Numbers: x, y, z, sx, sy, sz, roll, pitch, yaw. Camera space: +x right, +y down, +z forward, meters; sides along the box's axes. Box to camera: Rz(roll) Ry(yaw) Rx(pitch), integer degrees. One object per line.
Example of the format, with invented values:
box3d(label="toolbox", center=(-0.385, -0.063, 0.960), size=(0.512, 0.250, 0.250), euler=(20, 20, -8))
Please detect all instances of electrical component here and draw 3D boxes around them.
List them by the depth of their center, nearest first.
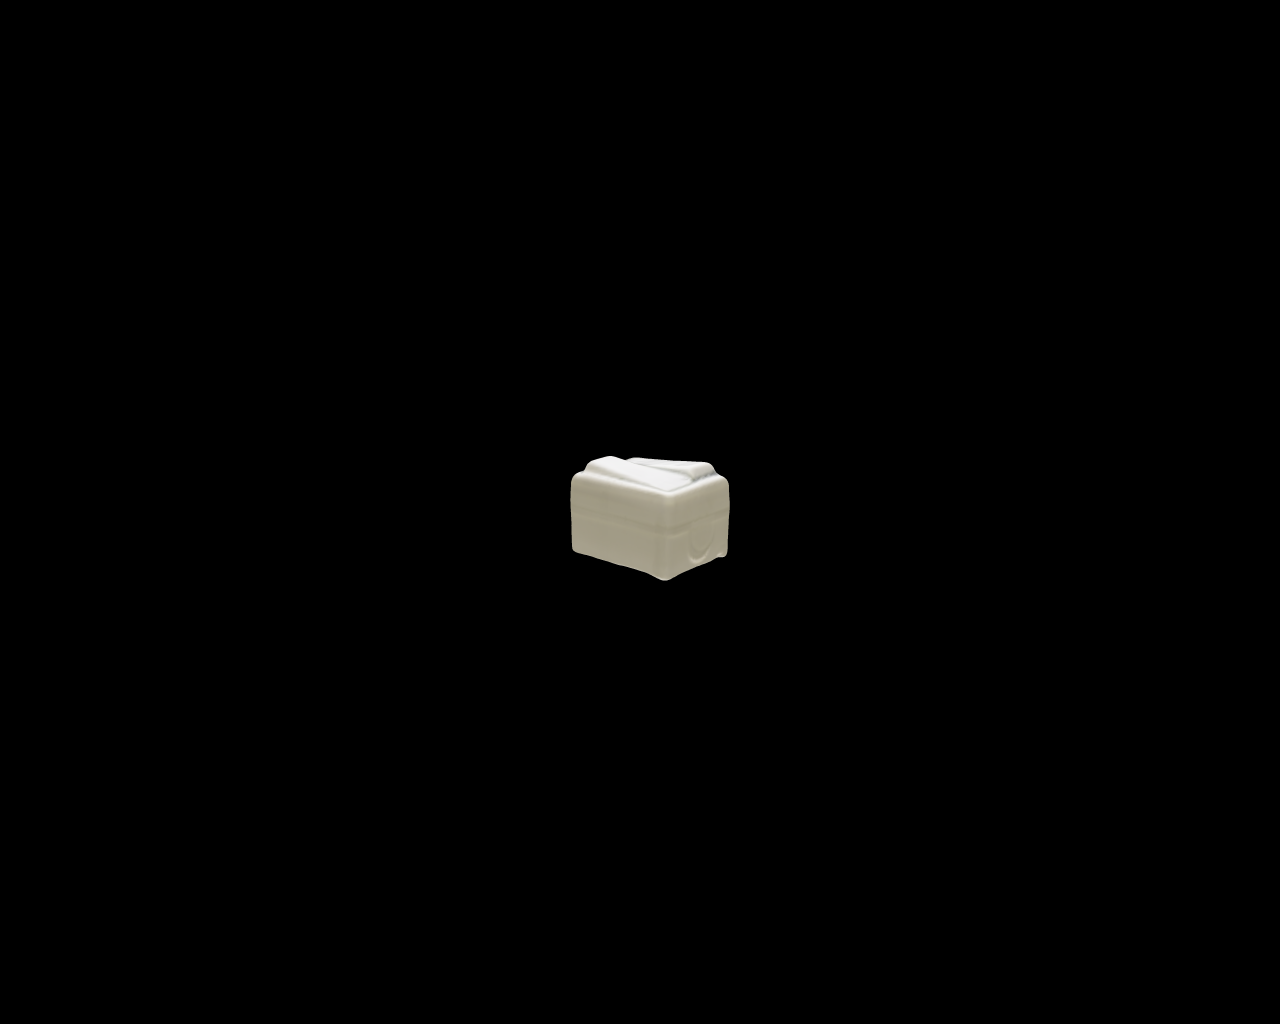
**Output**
box3d(label="electrical component", center=(0.001, -0.003, 0.650), size=(0.096, 0.061, 0.062), euler=(15, 22, 40))
